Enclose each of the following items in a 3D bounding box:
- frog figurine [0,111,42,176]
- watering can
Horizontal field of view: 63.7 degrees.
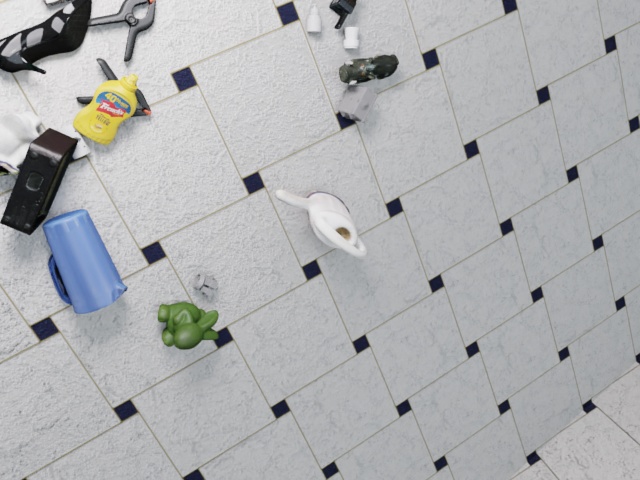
[{"bbox_3d":[-0.724,-0.231,1.189,0.137,0.120,0.163,24,58,-17],"label":"frog figurine"},{"bbox_3d":[0.004,-0.073,1.443,0.344,0.229,0.103,38,106,-25],"label":"watering can"}]
